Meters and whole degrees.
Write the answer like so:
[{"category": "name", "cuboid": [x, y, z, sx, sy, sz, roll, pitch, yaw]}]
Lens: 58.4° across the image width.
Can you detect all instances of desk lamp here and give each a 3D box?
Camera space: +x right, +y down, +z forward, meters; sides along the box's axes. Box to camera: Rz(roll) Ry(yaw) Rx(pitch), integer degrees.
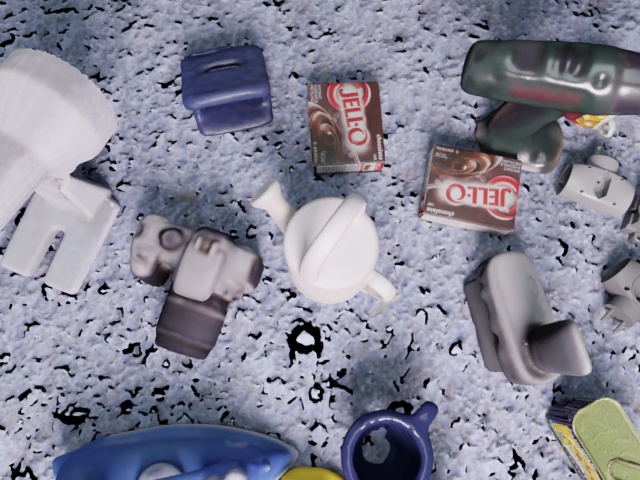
[{"category": "desk lamp", "cuboid": [-0.290, -0.063, 0.601, 0.118, 0.213, 0.203, 20, 78, 4]}]

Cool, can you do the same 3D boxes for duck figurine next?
[{"category": "duck figurine", "cuboid": [0.001, 0.285, 0.593, 0.104, 0.086, 0.077, 32, 79, 6]}]

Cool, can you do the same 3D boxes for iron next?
[{"category": "iron", "cuboid": [-0.151, 0.246, 0.571, 0.258, 0.141, 0.118, -11, 78, -3]}]

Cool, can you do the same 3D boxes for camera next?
[{"category": "camera", "cuboid": [-0.149, 0.054, 0.635, 0.143, 0.101, 0.137, 17, 78, 3]}]

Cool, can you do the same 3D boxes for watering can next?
[{"category": "watering can", "cuboid": [0.004, 0.004, 0.600, 0.172, 0.194, 0.101, 16, 78, 3]}]

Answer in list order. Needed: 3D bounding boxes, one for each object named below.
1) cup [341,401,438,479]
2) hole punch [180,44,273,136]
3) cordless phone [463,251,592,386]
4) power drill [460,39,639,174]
[{"category": "cup", "cuboid": [0.075, 0.214, 0.605, 0.091, 0.095, 0.118, 43, 81, 8]}, {"category": "hole punch", "cuboid": [-0.116, -0.192, 0.694, 0.108, 0.091, 0.101, -12, 78, -3]}, {"category": "cordless phone", "cuboid": [0.224, 0.076, 0.591, 0.094, 0.185, 0.147, -17, 78, -4]}, {"category": "power drill", "cuboid": [0.260, -0.146, 0.628, 0.229, 0.208, 0.076, 13, 78, 2]}]
